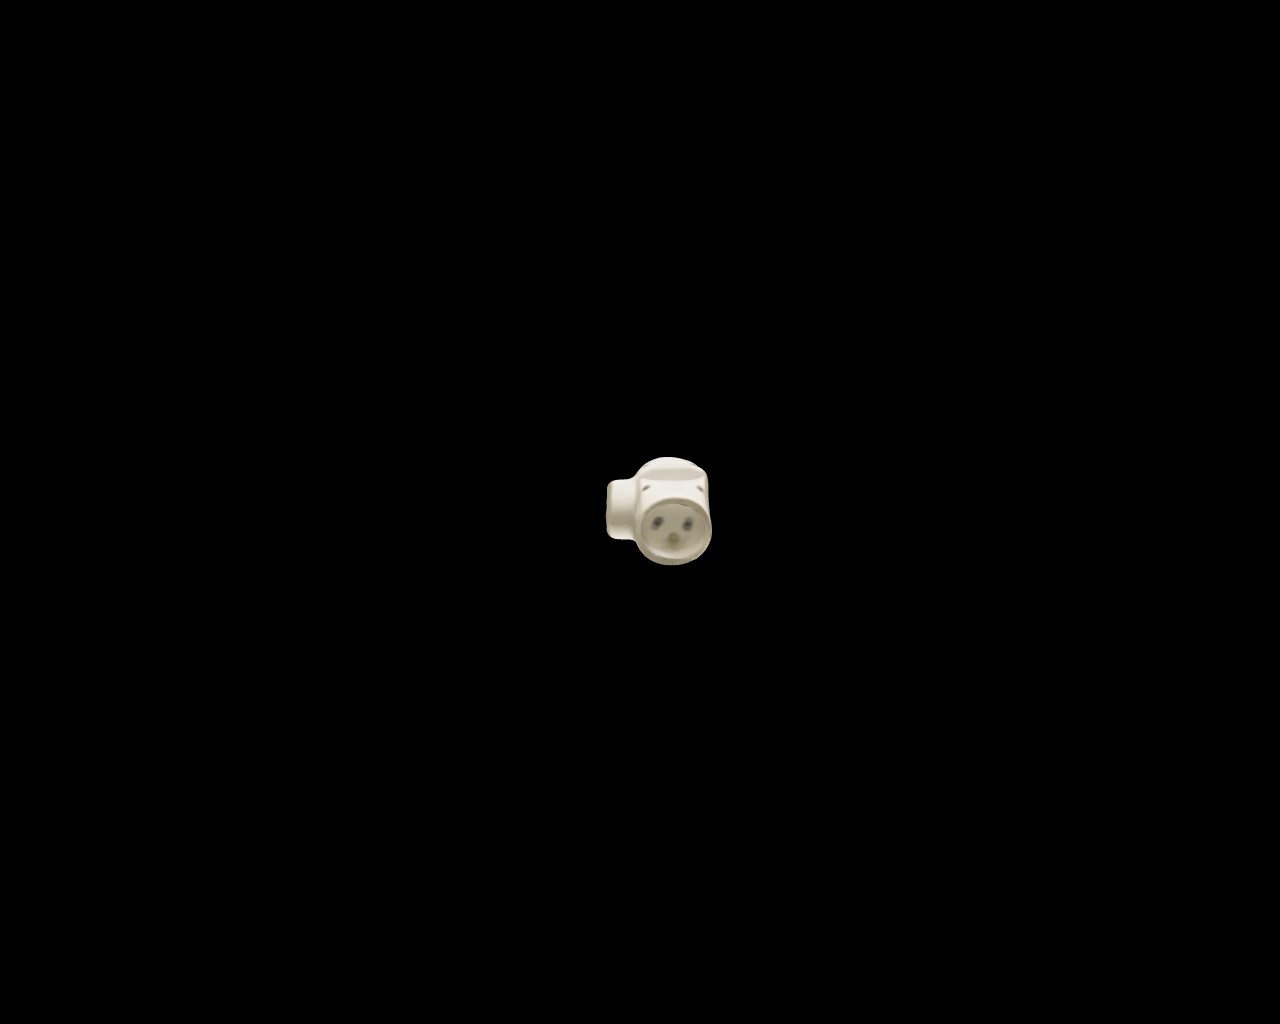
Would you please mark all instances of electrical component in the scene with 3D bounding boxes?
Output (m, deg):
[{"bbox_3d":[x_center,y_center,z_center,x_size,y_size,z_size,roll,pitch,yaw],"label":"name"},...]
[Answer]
[{"bbox_3d":[0.001,-0.003,0.650,0.079,0.043,0.077,0,21,0],"label":"electrical component"}]
